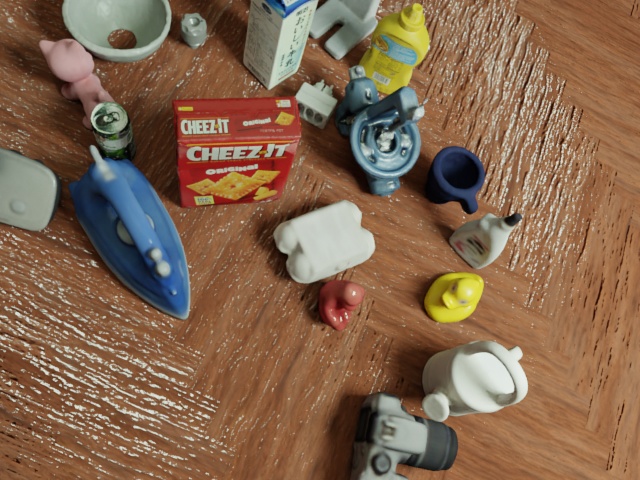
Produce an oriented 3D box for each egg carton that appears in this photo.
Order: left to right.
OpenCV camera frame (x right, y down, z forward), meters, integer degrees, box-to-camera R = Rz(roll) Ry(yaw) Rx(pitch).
[{"bbox_3d":[0.008,0.003,0.899,0.150,0.069,0.107,-23,78,-19],"label":"egg carton"}]

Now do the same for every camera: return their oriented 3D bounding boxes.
[{"bbox_3d":[0.122,0.298,0.806,0.137,0.100,0.143,15,69,-7],"label":"camera"}]

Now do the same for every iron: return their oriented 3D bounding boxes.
[{"bbox_3d":[-0.254,-0.010,0.805,0.119,0.141,0.258,-32,81,-20],"label":"iron"}]

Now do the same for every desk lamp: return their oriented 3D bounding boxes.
[{"bbox_3d":[0.086,-0.458,0.999,0.118,0.213,0.203,41,68,4],"label":"desk lamp"}]

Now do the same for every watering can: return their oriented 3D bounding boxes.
[{"bbox_3d":[0.221,0.200,0.812,0.101,0.194,0.173,39,68,3],"label":"watering can"}]

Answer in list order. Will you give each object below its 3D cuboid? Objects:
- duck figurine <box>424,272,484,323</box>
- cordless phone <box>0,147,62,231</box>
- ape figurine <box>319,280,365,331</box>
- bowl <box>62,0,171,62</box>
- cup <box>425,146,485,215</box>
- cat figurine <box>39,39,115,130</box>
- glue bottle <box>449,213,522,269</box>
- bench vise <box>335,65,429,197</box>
[{"bbox_3d":[0.224,0.084,0.911,0.105,0.086,0.077,-28,79,-20],"label":"duck figurine"},{"bbox_3d":[-0.435,-0.094,0.769,0.147,0.185,0.094,17,68,-6],"label":"cordless phone"},{"bbox_3d":[0.037,0.090,0.863,0.078,0.092,0.076,-23,77,-19],"label":"ape figurine"},{"bbox_3d":[-0.329,-0.354,0.943,0.167,0.074,0.167,4,70,-11],"label":"bowl"},{"bbox_3d":[0.223,-0.087,0.965,0.092,0.095,0.117,-16,75,-17],"label":"cup"},{"bbox_3d":[-0.366,-0.251,0.875,0.067,0.117,0.128,-38,83,-21],"label":"cat figurine"},{"bbox_3d":[0.269,-0.009,0.907,0.078,0.173,0.037,43,68,4],"label":"glue bottle"},{"bbox_3d":[0.087,-0.193,0.904,0.122,0.219,0.207,-34,81,-21],"label":"bench vise"}]
